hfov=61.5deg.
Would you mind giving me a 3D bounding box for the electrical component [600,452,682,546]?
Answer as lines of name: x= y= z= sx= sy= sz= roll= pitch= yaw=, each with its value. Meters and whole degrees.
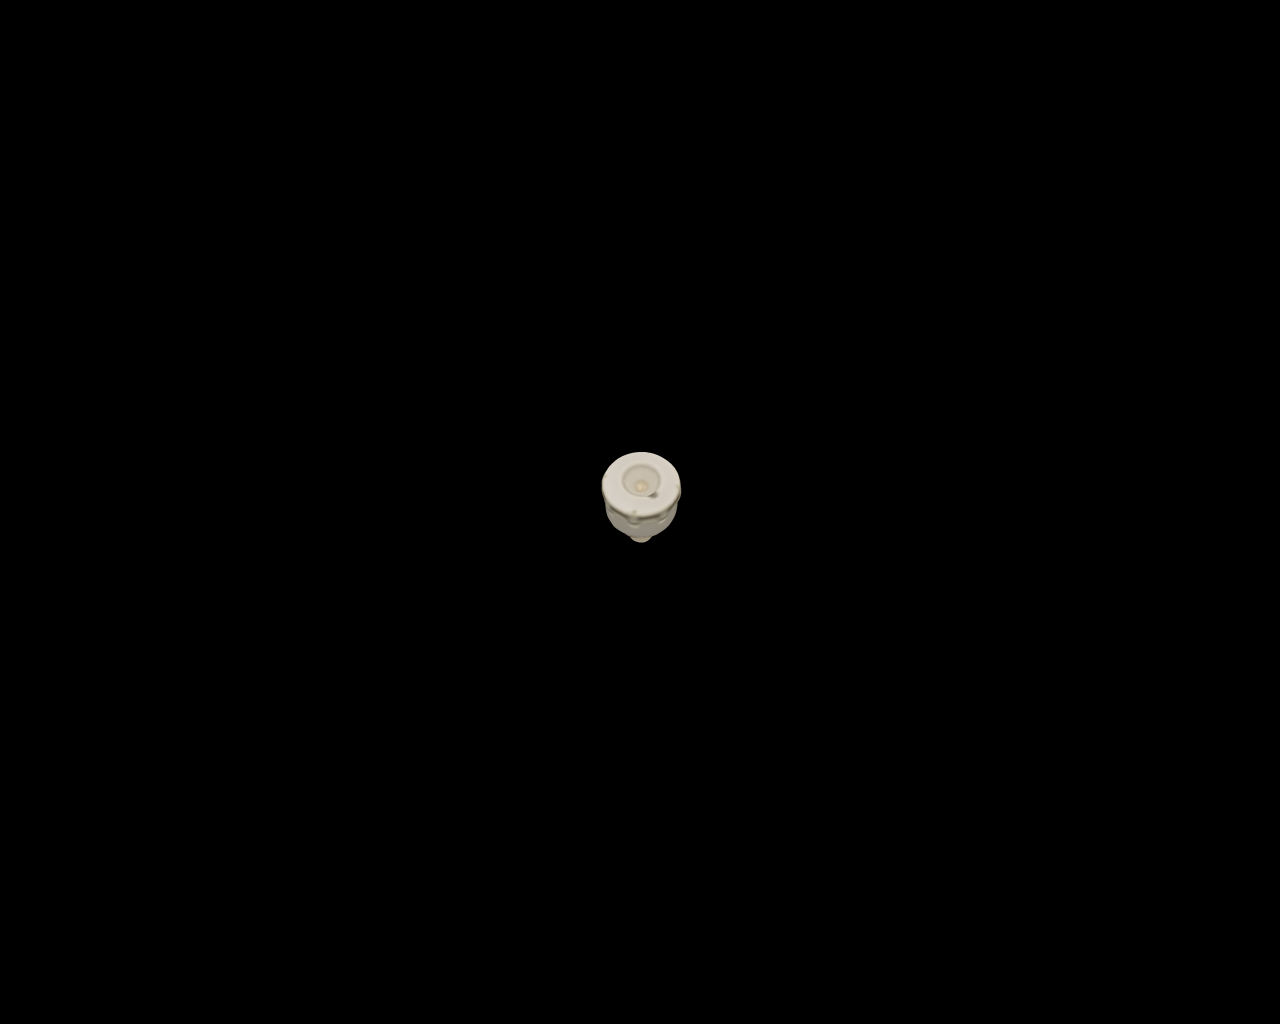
electrical component: x=0.001 y=-0.003 z=0.650 sx=0.048 sy=0.048 sz=0.062 roll=0 pitch=-33 yaw=0
